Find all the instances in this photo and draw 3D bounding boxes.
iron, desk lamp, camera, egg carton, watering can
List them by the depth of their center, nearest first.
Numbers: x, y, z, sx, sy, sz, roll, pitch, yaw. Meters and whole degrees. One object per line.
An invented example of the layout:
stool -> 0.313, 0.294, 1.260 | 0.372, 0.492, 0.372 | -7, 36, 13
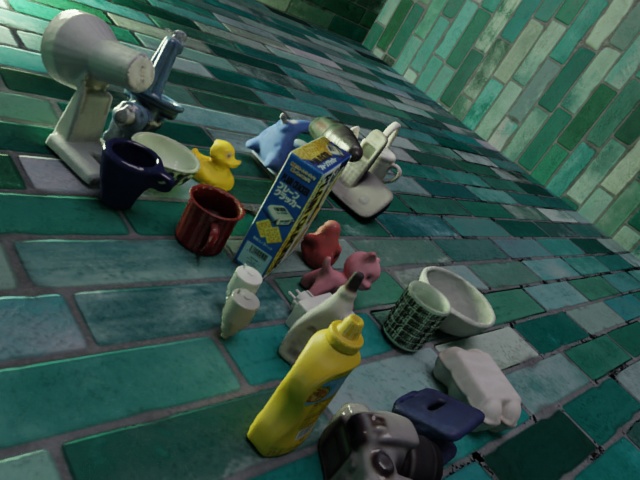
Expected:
camera -> 0.085, 0.263, 0.664 | 0.137, 0.100, 0.143 | 19, 29, -25
desk lamp -> -0.356, -0.232, 0.919 | 0.203, 0.213, 0.118 | 41, 27, 18
egg carton -> 0.254, 0.240, 0.925 | 0.107, 0.069, 0.150 | 12, 32, -35
iron -> -0.036, -0.215, 1.324 | 0.259, 0.141, 0.118 | -1, 41, -49
watering can -> 0.138, -0.223, 1.468 | 0.173, 0.194, 0.101 | 29, 26, -7

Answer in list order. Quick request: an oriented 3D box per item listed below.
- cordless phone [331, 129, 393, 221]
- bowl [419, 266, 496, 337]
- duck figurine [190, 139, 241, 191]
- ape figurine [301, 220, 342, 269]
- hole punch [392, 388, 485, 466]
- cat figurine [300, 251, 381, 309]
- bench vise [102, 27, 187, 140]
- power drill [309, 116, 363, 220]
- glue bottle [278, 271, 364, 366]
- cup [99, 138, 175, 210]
cordless phone -> 0.119, -0.150, 1.331 | 0.147, 0.185, 0.094 | 42, 28, 21
bowl -> 0.249, 0.131, 1.106 | 0.168, 0.074, 0.167 | 25, 27, -13
duck figurine -> -0.200, -0.153, 1.098 | 0.104, 0.086, 0.077 | 30, 26, -5
ape figurine -> 0.010, 0.004, 1.046 | 0.078, 0.092, 0.076 | 28, 26, -9
hole punch -> 0.153, 0.245, 0.781 | 0.101, 0.091, 0.109 | 46, 29, 27
cat figurine -> 0.047, 0.056, 0.966 | 0.128, 0.117, 0.067 | 13, 32, -34
bench vise -> -0.296, -0.263, 1.033 | 0.122, 0.219, 0.207 | 19, 28, -24
power drill -> 0.004, -0.152, 1.180 | 0.076, 0.208, 0.229 | 18, 29, -26
glue bottle -> 0.013, 0.109, 0.771 | 0.078, 0.173, 0.037 | 36, 26, 9
cup -> -0.286, -0.088, 0.878 | 0.118, 0.095, 0.092 | 30, 26, -5
